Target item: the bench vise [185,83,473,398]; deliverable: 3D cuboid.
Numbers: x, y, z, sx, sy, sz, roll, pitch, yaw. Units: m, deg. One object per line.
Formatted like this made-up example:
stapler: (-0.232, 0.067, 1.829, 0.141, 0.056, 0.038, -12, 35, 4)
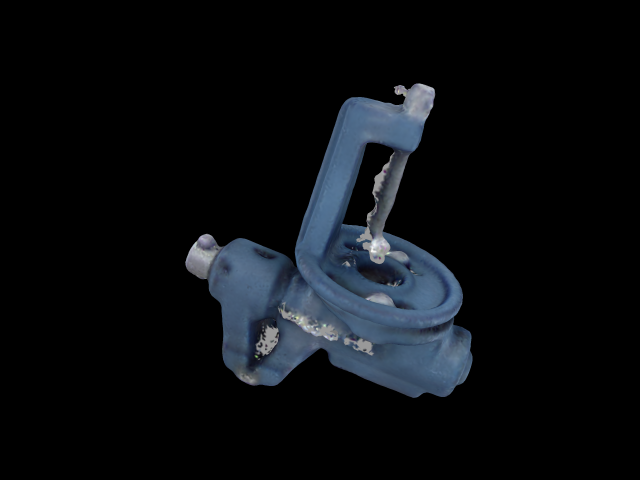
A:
bench vise: (0.004, 0.006, 0.389, 0.207, 0.220, 0.121, -1, 23, -2)
